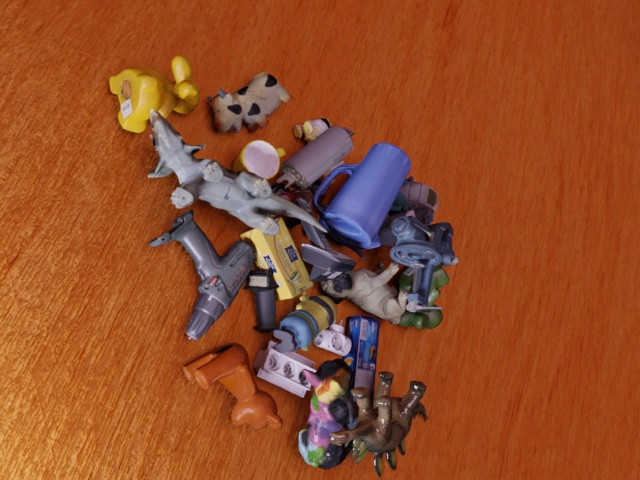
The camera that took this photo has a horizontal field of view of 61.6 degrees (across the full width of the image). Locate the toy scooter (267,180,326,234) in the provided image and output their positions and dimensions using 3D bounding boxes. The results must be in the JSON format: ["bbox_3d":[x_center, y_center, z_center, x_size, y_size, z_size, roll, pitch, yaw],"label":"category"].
[{"bbox_3d":[-0.054,-0.066,1.246,0.184,0.075,0.135,-11,88,-38],"label":"toy scooter"}]

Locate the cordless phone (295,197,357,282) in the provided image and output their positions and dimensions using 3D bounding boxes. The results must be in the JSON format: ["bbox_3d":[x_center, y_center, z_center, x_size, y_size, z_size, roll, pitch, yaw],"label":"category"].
[{"bbox_3d":[-0.002,-0.004,1.198,0.184,0.089,0.146,66,17,13],"label":"cordless phone"}]

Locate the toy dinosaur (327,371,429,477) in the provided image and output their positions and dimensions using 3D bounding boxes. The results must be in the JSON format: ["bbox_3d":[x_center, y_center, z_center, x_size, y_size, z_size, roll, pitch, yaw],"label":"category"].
[{"bbox_3d":[0.154,0.397,1.188,0.471,0.105,0.198,4,102,-53],"label":"toy dinosaur"}]

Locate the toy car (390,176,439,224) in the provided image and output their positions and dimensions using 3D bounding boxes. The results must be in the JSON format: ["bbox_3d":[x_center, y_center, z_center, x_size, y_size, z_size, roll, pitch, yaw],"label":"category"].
[{"bbox_3d":[0.261,-0.103,1.437,0.161,0.103,0.109,25,69,-24],"label":"toy car"}]

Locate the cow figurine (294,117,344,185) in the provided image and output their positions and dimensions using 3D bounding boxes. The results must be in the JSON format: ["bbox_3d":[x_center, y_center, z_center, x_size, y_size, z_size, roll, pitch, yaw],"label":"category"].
[{"bbox_3d":[0.010,-0.217,1.322,0.098,0.068,0.167,-24,94,-39],"label":"cow figurine"}]

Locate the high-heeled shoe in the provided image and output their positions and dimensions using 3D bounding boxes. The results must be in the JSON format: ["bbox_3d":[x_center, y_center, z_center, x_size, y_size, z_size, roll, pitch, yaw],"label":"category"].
[{"bbox_3d":[0.137,-0.051,1.331,0.249,0.086,0.145,-32,70,-19],"label":"high-heeled shoe"}]

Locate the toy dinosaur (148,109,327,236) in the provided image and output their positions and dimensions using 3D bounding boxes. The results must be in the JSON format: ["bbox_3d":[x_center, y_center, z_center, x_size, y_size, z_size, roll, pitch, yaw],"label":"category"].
[{"bbox_3d":[-0.186,-0.107,1.098,0.404,0.192,0.131,27,102,-27],"label":"toy dinosaur"}]

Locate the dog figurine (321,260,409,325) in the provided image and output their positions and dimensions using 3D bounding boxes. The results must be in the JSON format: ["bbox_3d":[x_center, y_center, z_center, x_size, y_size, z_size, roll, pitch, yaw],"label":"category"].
[{"bbox_3d":[0.102,0.141,1.297,0.190,0.121,0.172,-16,80,-22],"label":"dog figurine"}]

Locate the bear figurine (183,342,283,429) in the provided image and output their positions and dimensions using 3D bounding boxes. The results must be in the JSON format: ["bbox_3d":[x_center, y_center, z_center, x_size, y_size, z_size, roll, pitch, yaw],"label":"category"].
[{"bbox_3d":[-0.169,0.310,1.073,0.132,0.120,0.195,-26,100,-30],"label":"bear figurine"}]

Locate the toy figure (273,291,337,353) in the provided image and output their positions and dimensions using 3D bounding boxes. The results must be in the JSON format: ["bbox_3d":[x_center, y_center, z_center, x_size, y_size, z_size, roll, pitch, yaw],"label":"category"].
[{"bbox_3d":[-0.029,0.185,1.181,0.089,0.082,0.180,24,29,17],"label":"toy figure"}]

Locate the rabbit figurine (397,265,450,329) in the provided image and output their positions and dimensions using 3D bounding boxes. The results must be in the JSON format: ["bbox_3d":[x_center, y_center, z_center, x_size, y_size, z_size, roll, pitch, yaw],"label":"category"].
[{"bbox_3d":[0.270,0.165,1.382,0.159,0.121,0.170,-43,119,-37],"label":"rabbit figurine"}]

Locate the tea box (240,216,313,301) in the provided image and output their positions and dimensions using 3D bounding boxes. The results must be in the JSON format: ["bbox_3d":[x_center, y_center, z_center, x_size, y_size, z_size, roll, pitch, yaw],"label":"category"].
[{"bbox_3d":[-0.096,0.044,1.182,0.068,0.098,0.169,-27,94,-34],"label":"tea box"}]

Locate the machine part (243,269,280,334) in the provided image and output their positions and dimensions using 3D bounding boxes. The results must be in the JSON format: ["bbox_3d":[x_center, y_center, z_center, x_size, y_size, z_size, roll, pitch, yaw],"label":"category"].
[{"bbox_3d":[-0.124,0.132,1.166,0.039,0.084,0.138,-15,97,-57],"label":"machine part"}]

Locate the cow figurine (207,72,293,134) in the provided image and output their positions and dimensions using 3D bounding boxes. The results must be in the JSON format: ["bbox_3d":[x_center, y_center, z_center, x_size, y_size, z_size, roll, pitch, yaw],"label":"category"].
[{"bbox_3d":[-0.166,-0.309,1.216,0.127,0.086,0.195,51,61,-21],"label":"cow figurine"}]

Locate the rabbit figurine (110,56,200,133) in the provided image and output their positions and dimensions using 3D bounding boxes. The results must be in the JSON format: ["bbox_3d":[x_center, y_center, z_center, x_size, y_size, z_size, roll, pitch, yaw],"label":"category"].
[{"bbox_3d":[-0.315,-0.304,1.096,0.173,0.162,0.122,-5,70,-51],"label":"rabbit figurine"}]

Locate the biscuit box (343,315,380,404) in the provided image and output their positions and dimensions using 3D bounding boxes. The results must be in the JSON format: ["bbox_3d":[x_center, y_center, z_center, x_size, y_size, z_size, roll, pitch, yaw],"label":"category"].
[{"bbox_3d":[0.094,0.282,1.275,0.059,0.063,0.202,16,72,-29],"label":"biscuit box"}]

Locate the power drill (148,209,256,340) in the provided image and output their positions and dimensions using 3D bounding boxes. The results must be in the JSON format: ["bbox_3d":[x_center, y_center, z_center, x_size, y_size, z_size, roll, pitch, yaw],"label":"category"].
[{"bbox_3d":[-0.248,0.056,1.093,0.207,0.086,0.232,47,58,-12],"label":"power drill"}]

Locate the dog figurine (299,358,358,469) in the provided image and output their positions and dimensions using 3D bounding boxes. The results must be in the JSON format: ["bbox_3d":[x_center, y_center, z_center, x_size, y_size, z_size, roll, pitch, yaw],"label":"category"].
[{"bbox_3d":[0.012,0.356,1.124,0.191,0.109,0.219,-54,145,-31],"label":"dog figurine"}]

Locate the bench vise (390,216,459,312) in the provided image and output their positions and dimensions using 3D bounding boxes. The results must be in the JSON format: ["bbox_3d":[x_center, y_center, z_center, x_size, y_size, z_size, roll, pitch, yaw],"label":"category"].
[{"bbox_3d":[0.243,0.059,1.256,0.223,0.129,0.240,38,55,-45],"label":"bench vise"}]

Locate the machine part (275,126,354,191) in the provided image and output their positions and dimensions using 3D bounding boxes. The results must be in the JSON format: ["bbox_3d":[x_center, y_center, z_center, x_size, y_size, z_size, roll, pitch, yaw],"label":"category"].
[{"bbox_3d":[-0.005,-0.186,1.216,0.243,0.079,0.079,-41,103,-30],"label":"machine part"}]
